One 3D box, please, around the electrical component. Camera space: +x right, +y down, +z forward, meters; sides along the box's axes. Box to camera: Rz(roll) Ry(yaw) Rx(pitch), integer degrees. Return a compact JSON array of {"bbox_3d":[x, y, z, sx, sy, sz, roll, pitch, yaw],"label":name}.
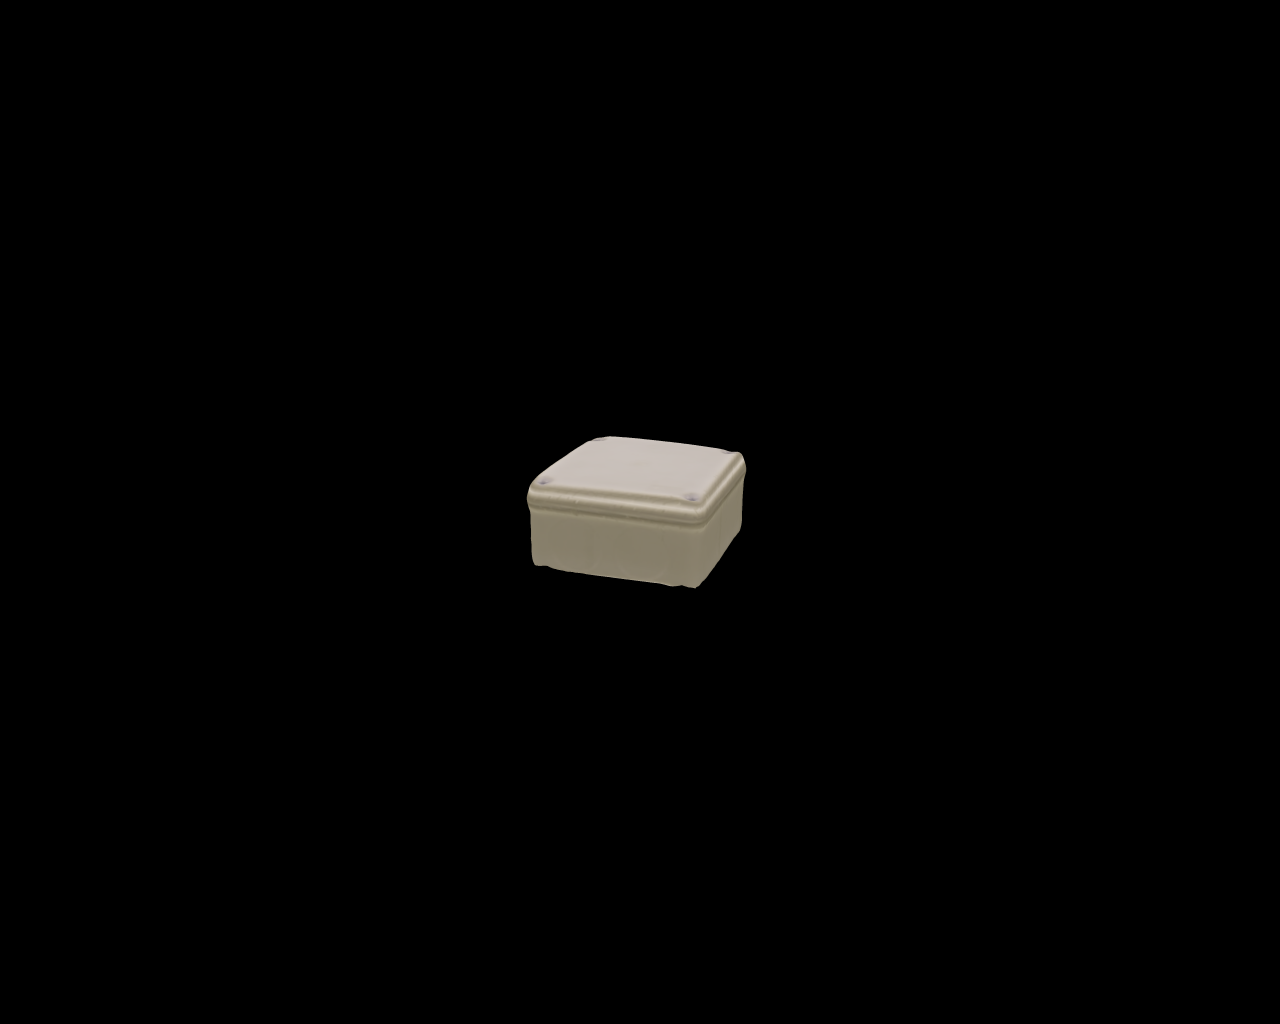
[{"bbox_3d":[0.001,-0.003,0.650,0.109,0.056,0.109,7,22,18],"label":"electrical component"}]
